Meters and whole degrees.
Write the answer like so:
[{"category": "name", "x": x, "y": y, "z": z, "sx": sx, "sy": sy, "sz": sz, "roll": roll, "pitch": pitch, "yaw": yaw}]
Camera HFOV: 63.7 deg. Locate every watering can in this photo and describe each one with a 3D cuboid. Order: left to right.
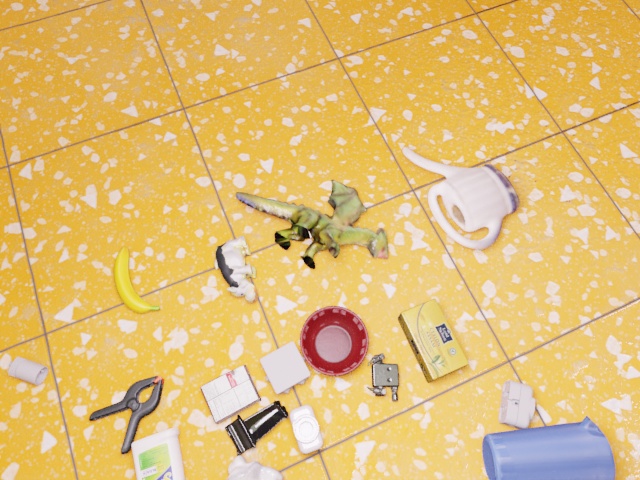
[{"category": "watering can", "x": 0.382, "y": -0.142, "z": 1.374, "sx": 0.225, "sy": 0.102, "sz": 0.353, "roll": -22, "pitch": 69, "yaw": -12}]

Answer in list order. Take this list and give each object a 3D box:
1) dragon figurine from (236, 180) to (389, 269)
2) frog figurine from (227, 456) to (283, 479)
[{"category": "dragon figurine", "x": 0.004, "y": -0.068, "z": 1.352, "sx": 0.413, "sy": 0.119, "sz": 0.247, "roll": 38, "pitch": 54, "yaw": 12}, {"category": "frog figurine", "x": -0.138, "y": 0.538, "z": 1.077, "sx": 0.160, "sy": 0.121, "sz": 0.139, "roll": 19, "pitch": 73, "yaw": 45}]
